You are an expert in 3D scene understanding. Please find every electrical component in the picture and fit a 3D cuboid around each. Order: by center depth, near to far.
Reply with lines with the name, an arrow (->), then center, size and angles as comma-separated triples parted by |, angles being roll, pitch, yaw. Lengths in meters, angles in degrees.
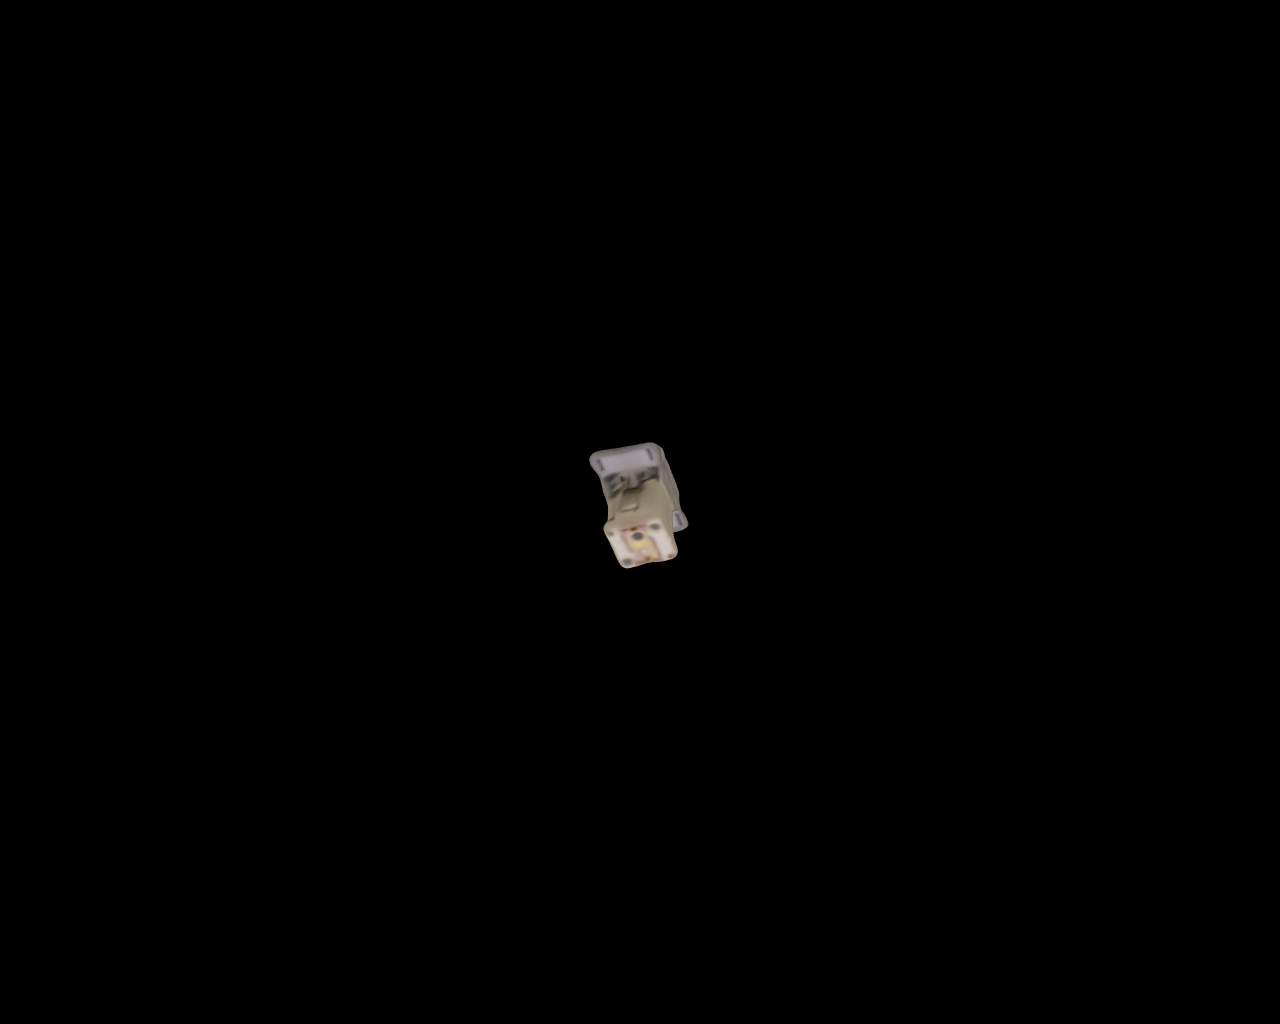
electrical component -> 0.001, -0.003, 0.650 | 0.042, 0.064, 0.081 | -11, -43, 12
